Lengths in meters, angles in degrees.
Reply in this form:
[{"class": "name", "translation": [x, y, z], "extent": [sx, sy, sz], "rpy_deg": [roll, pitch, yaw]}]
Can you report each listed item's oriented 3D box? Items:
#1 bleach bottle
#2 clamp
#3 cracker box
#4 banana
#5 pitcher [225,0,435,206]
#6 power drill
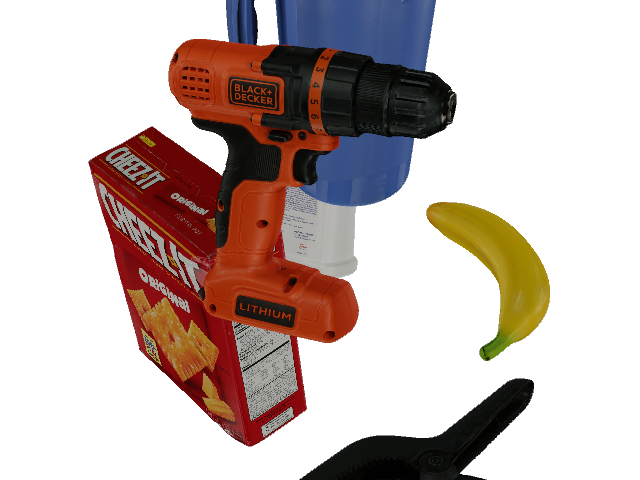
[{"class": "bleach bottle", "translation": [-0.002, -0.093, 1.119], "extent": [0.103, 0.251, 0.067], "rpy_deg": [14, 16, 34]}, {"class": "clamp", "translation": [0.079, 0.154, 0.713], "extent": [0.210, 0.036, 0.164], "rpy_deg": [-5, 28, -4]}, {"class": "cracker box", "translation": [-0.097, 0.040, 0.849], "extent": [0.072, 0.214, 0.164], "rpy_deg": [-33, 47, -27]}, {"class": "banana", "translation": [0.136, 0.017, 0.836], "extent": [0.069, 0.037, 0.198], "rpy_deg": [-7, 33, -4]}, {"class": "pitcher", "translation": [0.017, -0.147, 0.866], "extent": [0.149, 0.243, 0.145], "rpy_deg": [12, 43, 12]}, {"class": "power drill", "translation": [-0.009, -0.032, 0.683], "extent": [0.185, 0.188, 0.057], "rpy_deg": [12, 24, 21]}]
